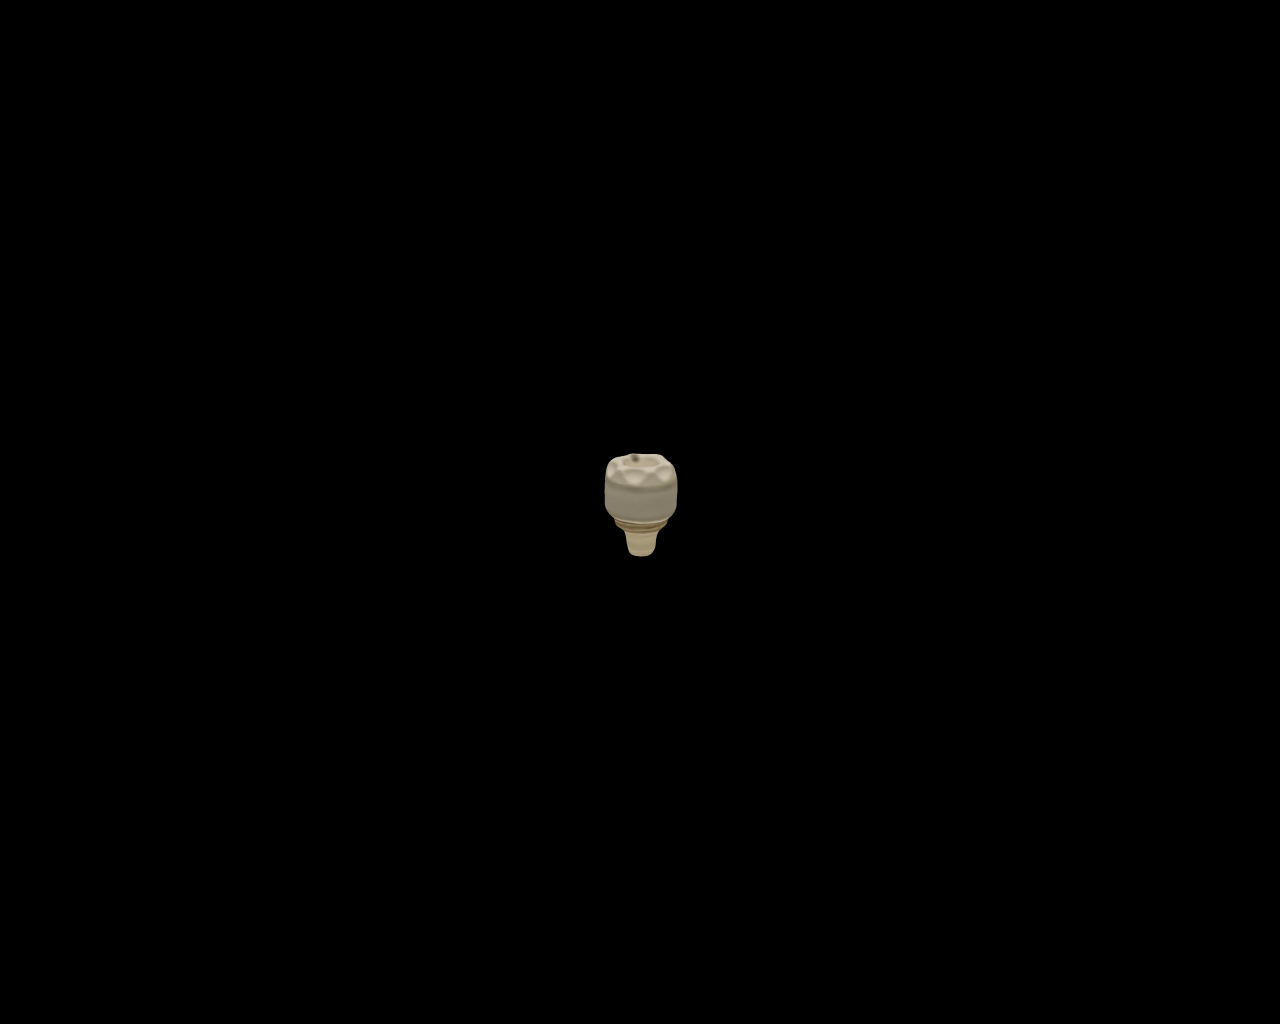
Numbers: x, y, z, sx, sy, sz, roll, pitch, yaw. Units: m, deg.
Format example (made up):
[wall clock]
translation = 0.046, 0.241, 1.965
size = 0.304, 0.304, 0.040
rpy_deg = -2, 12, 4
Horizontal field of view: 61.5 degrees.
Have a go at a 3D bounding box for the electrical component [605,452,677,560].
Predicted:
[electrical component]
translation = 0.001, -0.003, 0.650
size = 0.043, 0.062, 0.043
rpy_deg = 0, 20, 0
